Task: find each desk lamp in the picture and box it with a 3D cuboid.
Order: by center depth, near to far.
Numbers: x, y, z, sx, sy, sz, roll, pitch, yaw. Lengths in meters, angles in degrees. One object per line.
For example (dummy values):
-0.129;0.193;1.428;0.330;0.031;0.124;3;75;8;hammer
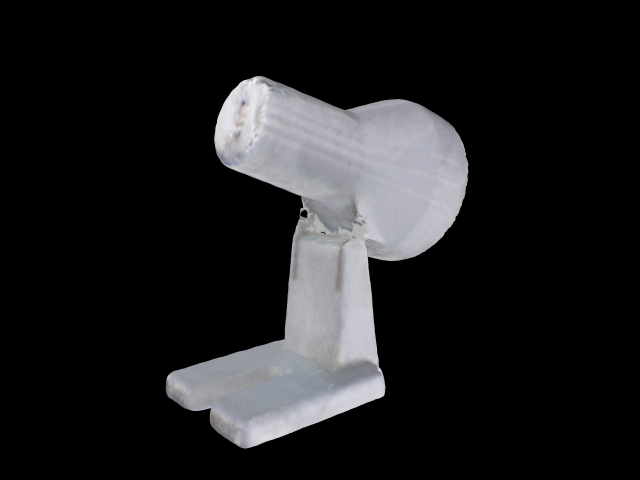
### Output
0.004;0.001;0.400;0.204;0.213;0.117;-8;11;-43;desk lamp
